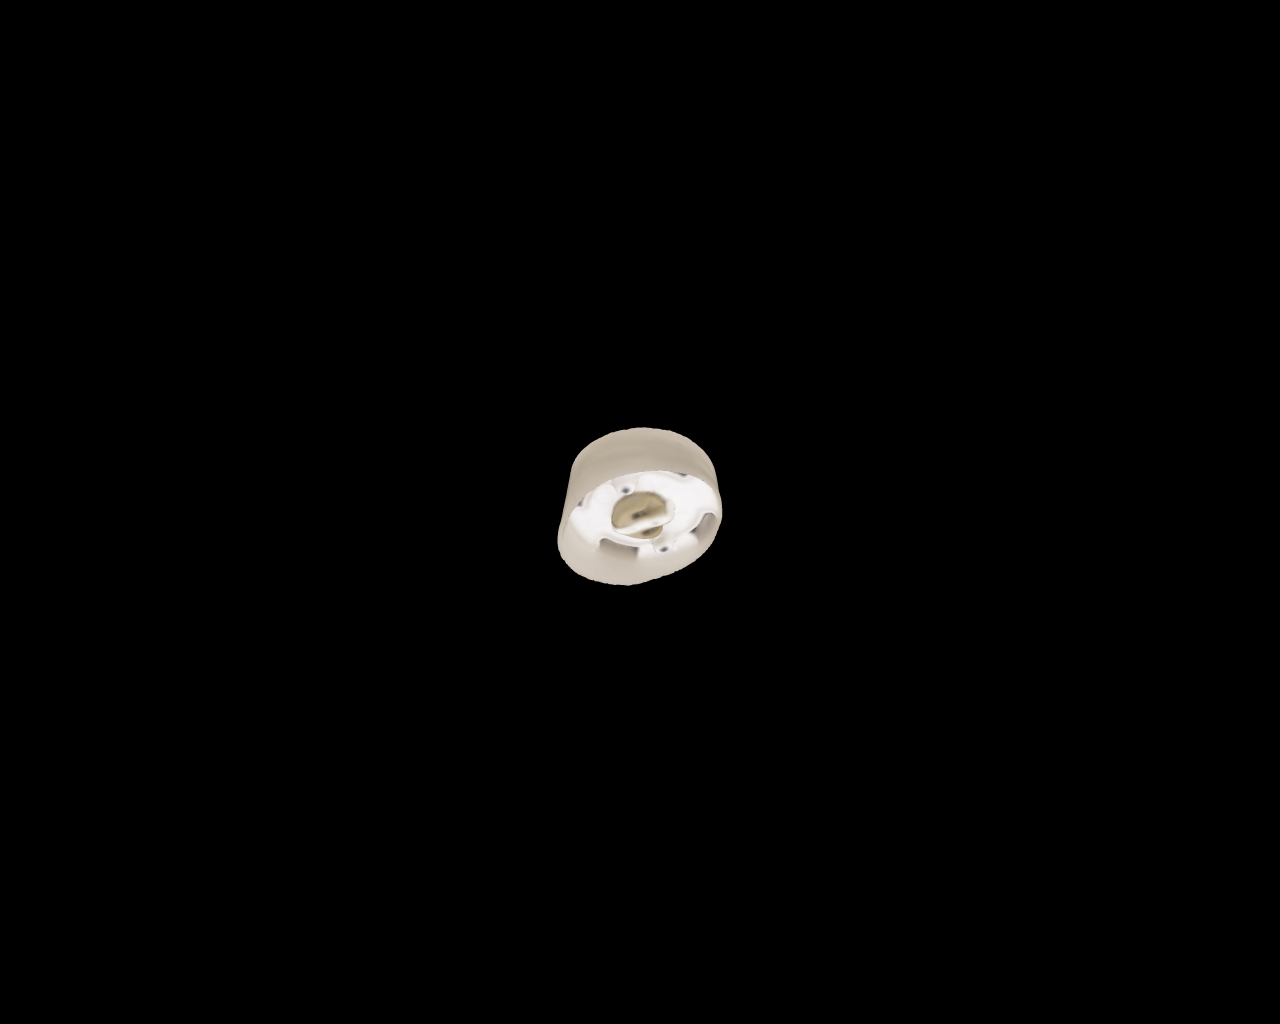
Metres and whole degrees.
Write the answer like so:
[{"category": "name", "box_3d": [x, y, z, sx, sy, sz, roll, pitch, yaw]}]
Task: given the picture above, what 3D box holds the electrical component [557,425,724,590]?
[{"category": "electrical component", "box_3d": [0.001, -0.003, 0.650, 0.099, 0.064, 0.099, 0, -40, 0]}]
